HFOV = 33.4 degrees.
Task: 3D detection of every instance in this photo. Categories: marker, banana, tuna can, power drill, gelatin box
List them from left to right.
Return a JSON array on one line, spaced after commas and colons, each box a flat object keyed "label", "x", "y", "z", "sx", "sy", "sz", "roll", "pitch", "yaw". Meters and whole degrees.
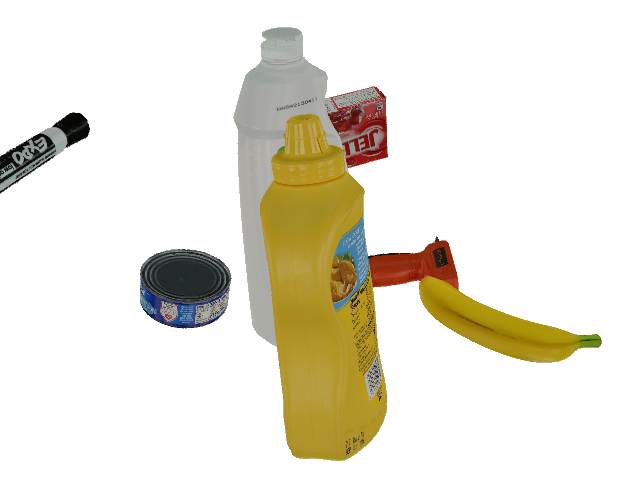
[{"label": "marker", "x": -0.180, "y": -0.050, "z": 0.652, "sx": 0.020, "sy": 0.020, "sz": 0.121, "roll": 0, "pitch": 27, "yaw": 26}, {"label": "tuna can", "x": -0.129, "y": 0.045, "z": 1.015, "sx": 0.086, "sy": 0.034, "sz": 0.086, "roll": 6, "pitch": 33, "yaw": -4}, {"label": "gelatin box", "x": 0.022, "y": -0.107, "z": 1.063, "sx": 0.089, "sy": 0.073, "sz": 0.030, "roll": -15, "pitch": 42, "yaw": -12}, {"label": "power drill", "x": 0.063, "y": 0.052, "z": 1.236, "sx": 0.187, "sy": 0.057, "sz": 0.184, "roll": -2, "pitch": 28, "yaw": 1}, {"label": "banana", "x": 0.158, "y": 0.076, "z": 0.997, "sx": 0.198, "sy": 0.037, "sz": 0.069, "roll": 21, "pitch": 15, "yaw": 37}]

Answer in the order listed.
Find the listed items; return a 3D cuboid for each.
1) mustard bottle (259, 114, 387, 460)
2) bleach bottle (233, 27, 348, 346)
[{"label": "mustard bottle", "x": 0.001, "y": 0.022, "z": 0.614, "sx": 0.058, "sy": 0.191, "sz": 0.096, "roll": 1, "pitch": 21, "yaw": 18}, {"label": "bleach bottle", "x": -0.015, "y": -0.042, "z": 0.834, "sx": 0.102, "sy": 0.251, "sz": 0.068, "roll": -23, "pitch": 33, "yaw": -33}]
